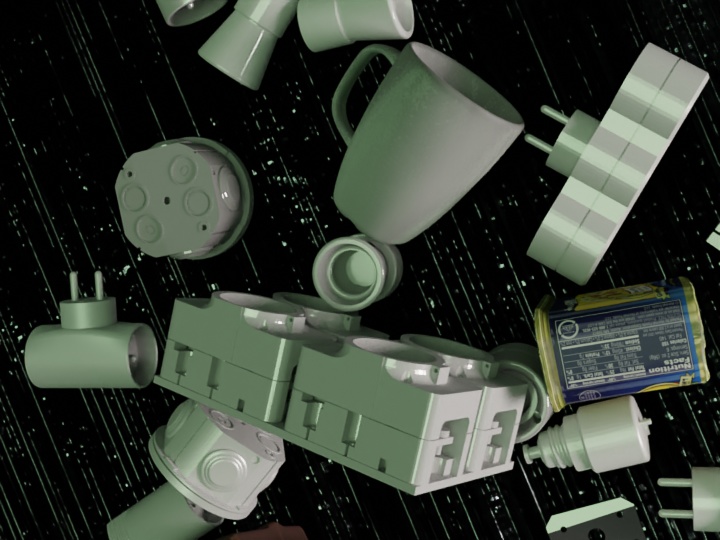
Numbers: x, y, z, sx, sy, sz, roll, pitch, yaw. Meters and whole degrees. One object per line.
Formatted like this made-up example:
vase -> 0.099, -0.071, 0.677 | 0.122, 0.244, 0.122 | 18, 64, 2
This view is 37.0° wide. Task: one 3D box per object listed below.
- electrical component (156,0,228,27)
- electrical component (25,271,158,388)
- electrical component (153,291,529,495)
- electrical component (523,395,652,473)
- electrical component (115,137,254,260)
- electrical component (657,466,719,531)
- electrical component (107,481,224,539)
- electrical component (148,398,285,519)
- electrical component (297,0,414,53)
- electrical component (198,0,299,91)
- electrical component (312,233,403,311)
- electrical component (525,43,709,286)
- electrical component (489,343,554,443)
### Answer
electrical component -> -0.103, -0.206, 0.675 | 0.079, 0.044, 0.077 | -25, 88, 17
electrical component -> -0.182, 0.040, 0.724 | 0.077, 0.043, 0.079 | -2, 95, 16
electrical component -> -0.011, 0.060, 0.616 | 0.186, 0.105, 0.060 | 17, 98, 34
electrical component -> 0.136, 0.101, 0.641 | 0.078, 0.040, 0.040 | -17, 91, 17
electrical component -> -0.113, -0.045, 0.691 | 0.080, 0.051, 0.080 | 2, 96, 16
electrical component -> 0.213, 0.132, 0.621 | 0.079, 0.043, 0.077 | -2, 95, 16
electrical component -> -0.136, 0.173, 0.725 | 0.081, 0.043, 0.043 | -36, 85, 16
electrical component -> -0.090, 0.116, 0.688 | 0.080, 0.080, 0.051 | 40, 99, 9
electrical component -> -0.005, -0.156, 0.655 | 0.065, 0.044, 0.044 | -9, 93, 21
electrical component -> -0.066, -0.151, 0.673 | 0.044, 0.044, 0.065 | 35, 99, 10
electrical component -> 0.000, 0.000, 0.662 | 0.045, 0.055, 0.045 | 2, 96, 16
electrical component -> 0.132, -0.068, 0.618 | 0.074, 0.052, 0.138 | 31, 103, 11
electrical component -> 0.092, 0.075, 0.647 | 0.055, 0.047, 0.055 | 2, 96, 16
